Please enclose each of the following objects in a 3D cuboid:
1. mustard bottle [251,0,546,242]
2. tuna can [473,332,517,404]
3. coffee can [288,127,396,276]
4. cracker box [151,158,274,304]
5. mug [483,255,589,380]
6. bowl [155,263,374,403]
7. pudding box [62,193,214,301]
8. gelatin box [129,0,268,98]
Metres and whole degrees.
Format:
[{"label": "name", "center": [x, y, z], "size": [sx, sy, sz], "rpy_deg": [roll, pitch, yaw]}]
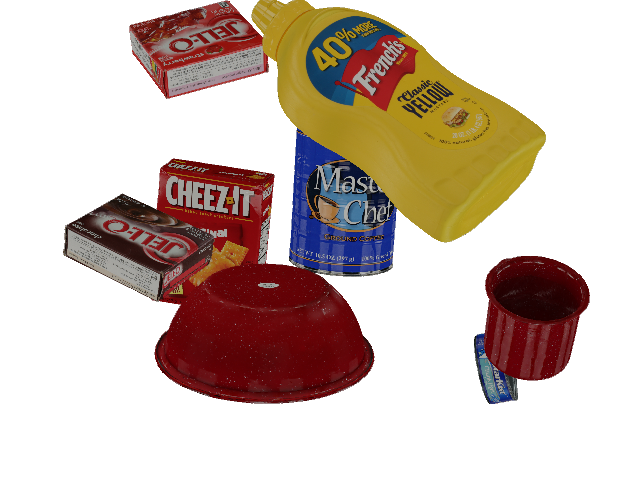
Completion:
[{"label": "mustard bottle", "center": [0.032, -0.086, 0.634], "size": [0.096, 0.192, 0.058], "rpy_deg": [-38, -22, -32]}, {"label": "tuna can", "center": [0.209, 0.150, 1.268], "size": [0.034, 0.086, 0.086], "rpy_deg": [-13, -3, 15]}, {"label": "coffee can", "center": [0.024, -0.047, 1.021], "size": [0.103, 0.140, 0.103], "rpy_deg": [3, 14, -1]}, {"label": "cracker box", "center": [-0.164, -0.003, 1.615], "size": [0.164, 0.214, 0.072], "rpy_deg": [9, 18, 8]}, {"label": "mug", "center": [0.190, 0.067, 0.991], "size": [0.093, 0.081, 0.117], "rpy_deg": [-12, 41, -14]}, {"label": "bowl", "center": [-0.039, 0.058, 0.776], "size": [0.162, 0.055, 0.162], "rpy_deg": [2, 19, -1]}, {"label": "pudding box", "center": [-0.172, 0.005, 1.010], "size": [0.114, 0.039, 0.089], "rpy_deg": [22, 30, 18]}, {"label": "gelatin box", "center": [-0.095, -0.151, 0.832], "size": [0.089, 0.030, 0.073], "rpy_deg": [-19, 46, -20]}]
